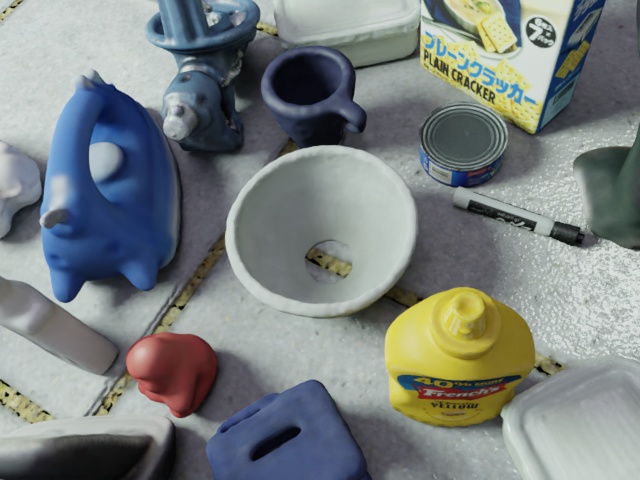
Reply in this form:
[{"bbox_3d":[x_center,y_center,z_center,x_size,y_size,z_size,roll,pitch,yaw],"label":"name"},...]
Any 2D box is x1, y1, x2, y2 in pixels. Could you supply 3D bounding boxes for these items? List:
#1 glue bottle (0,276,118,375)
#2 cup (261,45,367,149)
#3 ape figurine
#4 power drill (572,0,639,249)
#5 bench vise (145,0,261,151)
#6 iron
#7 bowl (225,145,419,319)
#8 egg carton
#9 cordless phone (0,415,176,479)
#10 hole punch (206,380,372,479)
[{"bbox_3d":[-0.232,0.060,0.460,0.078,0.173,0.037,20,66,18],"label":"glue bottle"},{"bbox_3d":[0.004,-0.124,0.573,0.117,0.095,0.092,38,73,25],"label":"cup"},{"bbox_3d":[-0.127,0.104,0.467,0.076,0.092,0.077,-27,61,-6],"label":"ape figurine"},{"bbox_3d":[0.268,-0.096,0.452,0.075,0.209,0.229,-5,61,6],"label":"power drill"},{"bbox_3d":[-0.116,-0.206,0.563,0.121,0.220,0.207,-15,60,0],"label":"bench vise"},{"bbox_3d":[-0.212,-0.078,0.552,0.118,0.142,0.258,-9,60,4],"label":"iron"},{"bbox_3d":[0.005,0.002,0.514,0.167,0.075,0.167,-4,61,7],"label":"bowl"},{"bbox_3d":[-0.375,-0.067,0.611,0.150,0.069,0.107,24,67,20],"label":"egg carton"},{"bbox_3d":[-0.194,0.153,0.397,0.147,0.185,0.094,-7,60,5],"label":"cordless phone"},{"bbox_3d":[-0.028,0.162,0.421,0.109,0.091,0.101,-29,61,-8],"label":"hole punch"}]
